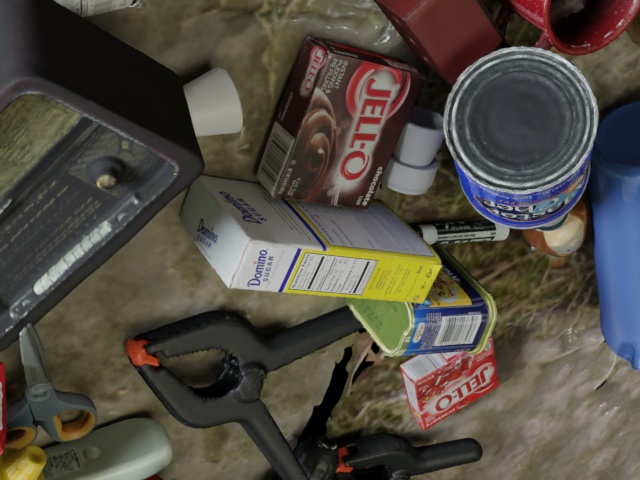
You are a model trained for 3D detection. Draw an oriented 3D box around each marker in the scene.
[{"bbox_3d":[0.108,-0.006,0.896,0.120,0.020,0.020,-4,124,-32],"label":"marker"}]

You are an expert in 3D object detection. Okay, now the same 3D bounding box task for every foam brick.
[{"bbox_3d":[0.081,-0.156,0.742,0.051,0.053,0.078,-44,134,3],"label":"foam brick"}]

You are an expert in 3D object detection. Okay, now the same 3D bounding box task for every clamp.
[{"bbox_3d":[0.079,0.217,1.030,0.120,0.039,0.171,-46,137,11],"label":"clamp"},{"bbox_3d":[-0.054,0.101,0.847,0.209,0.036,0.164,27,88,-36],"label":"clamp"}]

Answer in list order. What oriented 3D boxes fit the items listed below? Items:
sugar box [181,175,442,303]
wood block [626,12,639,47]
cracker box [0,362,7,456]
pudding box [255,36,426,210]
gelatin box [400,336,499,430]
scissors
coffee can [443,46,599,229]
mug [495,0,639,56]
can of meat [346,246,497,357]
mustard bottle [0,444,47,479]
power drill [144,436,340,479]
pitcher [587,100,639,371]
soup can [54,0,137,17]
[{"bbox_3d":[-0.005,0.001,0.774,0.175,0.093,0.048,4,119,-35],"label":"sugar box"},{"bbox_3d":[0.330,-0.233,0.822,0.206,0.091,0.090,-46,136,4],"label":"wood block"},{"bbox_3d":[-0.319,0.114,0.623,0.164,0.072,0.213,-34,143,32],"label":"cracker box"},{"bbox_3d":[0.013,-0.081,0.762,0.089,0.039,0.114,6,119,-37],"label":"pudding box"},{"bbox_3d":[0.123,0.128,0.999,0.089,0.030,0.073,-27,134,-13],"label":"gelatin box"},{"bbox_3d":[-0.208,0.110,0.727,0.096,0.016,0.202,-22,155,-4],"label":"scissors"},{"bbox_3d":[0.147,-0.069,0.776,0.103,0.103,0.140,-44,165,2],"label":"coffee can"},{"bbox_3d":[0.166,-0.180,0.759,0.093,0.082,0.117,16,112,-41],"label":"mug"},{"bbox_3d":[0.078,0.049,0.861,0.083,0.102,0.057,-1,122,-31],"label":"can of meat"},{"bbox_3d":[-0.253,0.205,0.749,0.096,0.058,0.192,36,115,-21],"label":"mustard bottle"},{"bbox_3d":[-0.085,0.243,0.929,0.187,0.057,0.184,14,112,-39],"label":"power drill"},{"bbox_3d":[0.311,-0.011,0.964,0.145,0.149,0.243,-21,130,1],"label":"pitcher"},{"bbox_3d":[-0.157,-0.148,0.577,0.102,0.069,0.068,-19,131,-22],"label":"soup can"}]
